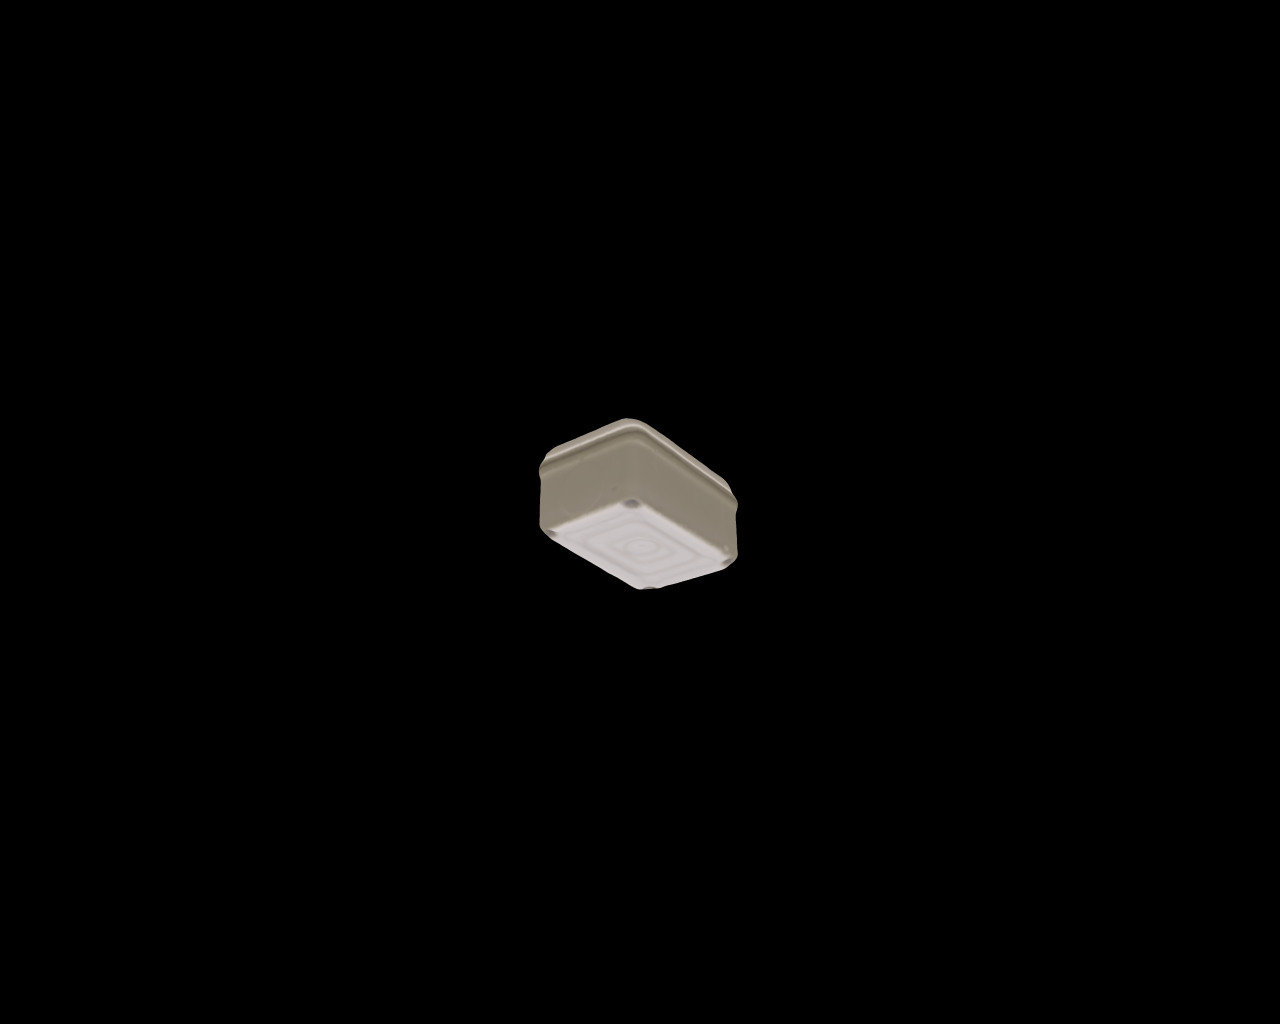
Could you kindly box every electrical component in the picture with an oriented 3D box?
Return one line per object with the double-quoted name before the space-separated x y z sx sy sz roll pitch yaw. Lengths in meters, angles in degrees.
"electrical component" 0.001 -0.003 0.650 0.078 0.057 0.113 -19 -34 31
